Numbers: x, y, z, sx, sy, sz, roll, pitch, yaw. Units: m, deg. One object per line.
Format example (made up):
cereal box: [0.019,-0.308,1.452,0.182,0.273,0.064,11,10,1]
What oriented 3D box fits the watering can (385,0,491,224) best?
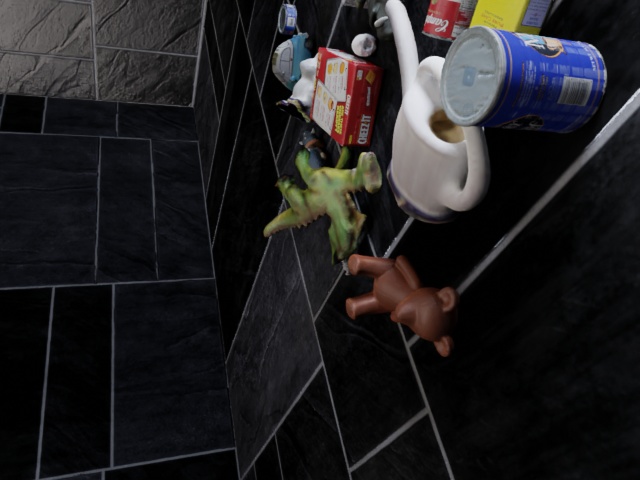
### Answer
watering can: [0.151,-0.171,0.740,0.219,0.104,0.355,94,164,-54]

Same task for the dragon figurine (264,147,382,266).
dragon figurine: [0.003,-0.056,1.116,0.402,0.122,0.248,-53,45,37]

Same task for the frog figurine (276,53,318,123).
frog figurine: [-0.017,-0.376,1.278,0.160,0.122,0.137,-56,9,-9]
